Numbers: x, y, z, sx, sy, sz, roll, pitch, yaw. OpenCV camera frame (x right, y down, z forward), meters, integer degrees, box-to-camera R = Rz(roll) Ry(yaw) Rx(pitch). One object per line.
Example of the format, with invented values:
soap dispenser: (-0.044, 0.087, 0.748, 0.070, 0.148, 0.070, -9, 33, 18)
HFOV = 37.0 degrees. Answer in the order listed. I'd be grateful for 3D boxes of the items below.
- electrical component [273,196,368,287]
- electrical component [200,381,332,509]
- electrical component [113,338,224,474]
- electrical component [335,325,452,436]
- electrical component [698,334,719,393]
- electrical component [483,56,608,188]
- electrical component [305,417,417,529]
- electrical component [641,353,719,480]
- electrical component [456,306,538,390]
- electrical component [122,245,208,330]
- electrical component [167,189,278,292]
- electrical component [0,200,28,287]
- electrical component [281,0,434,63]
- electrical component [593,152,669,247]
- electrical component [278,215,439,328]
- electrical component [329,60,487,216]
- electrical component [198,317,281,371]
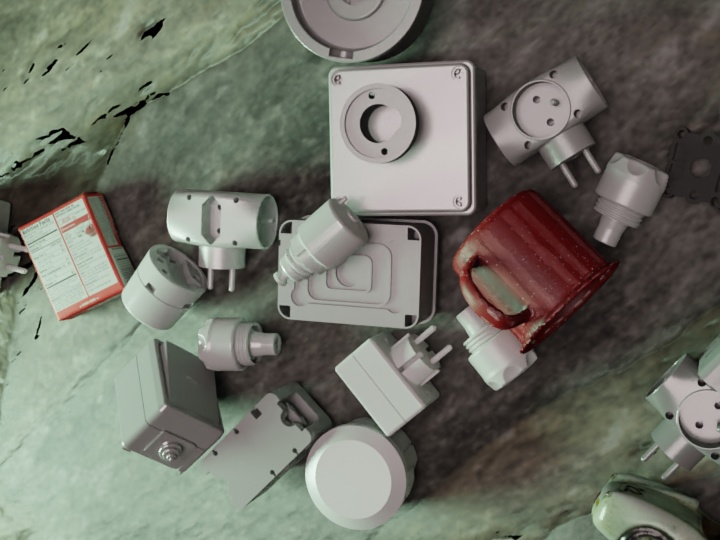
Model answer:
electrical component: (-0.030, -0.016, 0.765, 0.078, 0.040, 0.040, -40, 82, 18)
electrical component: (-0.072, 0.136, 0.848, 0.050, 0.056, 0.089, 47, 107, 9)
electrical component: (-0.148, 0.108, 0.844, 0.061, 0.062, 0.096, -44, 38, 17)
electrical component: (0.035, 0.073, 0.810, 0.077, 0.047, 0.065, -41, 82, 17)
electrical component: (0.263, 0.059, 0.710, 0.050, 0.089, 0.055, 43, 106, 10)
electrical component: (0.140, -0.097, 0.760, 0.077, 0.044, 0.079, -32, 85, 18)
electrical component: (0.003, 0.154, 0.827, 0.080, 0.051, 0.080, 2, 96, 18)
electrical component: (0.231, 0.112, 0.750, 0.077, 0.044, 0.079, 42, 107, 10)
electrical component: (0.097, 0.053, 0.790, 0.043, 0.043, 0.062, -41, 81, 18)
electrical component: (-0.159, 0.015, 0.867, 0.055, 0.055, 0.047, 44, 111, 10)
electrical component: (-0.109, -0.023, 0.851, 0.077, 0.043, 0.079, 5, 97, 18)
electrical component: (-0.317, -0.016, 0.920, 0.076, 0.047, 0.083, 13, 100, 15)
electrical component: (0.003, -0.203, 0.787, 0.108, 0.060, 0.108, 2, 95, 18)
electrical component: (0.184, -0.047, 0.751, 0.043, 0.043, 0.062, 27, 104, 14)
electrical component: (0.000, 0.000, 0.810, 0.113, 0.057, 0.078, 4, 96, 18)
electrical component: (0.036, -0.095, 0.789, 0.109, 0.056, 0.108, 1, 95, 18)
electrical component: (-0.094, 0.059, 0.855, 0.062, 0.043, 0.043, -1, 95, 18)
